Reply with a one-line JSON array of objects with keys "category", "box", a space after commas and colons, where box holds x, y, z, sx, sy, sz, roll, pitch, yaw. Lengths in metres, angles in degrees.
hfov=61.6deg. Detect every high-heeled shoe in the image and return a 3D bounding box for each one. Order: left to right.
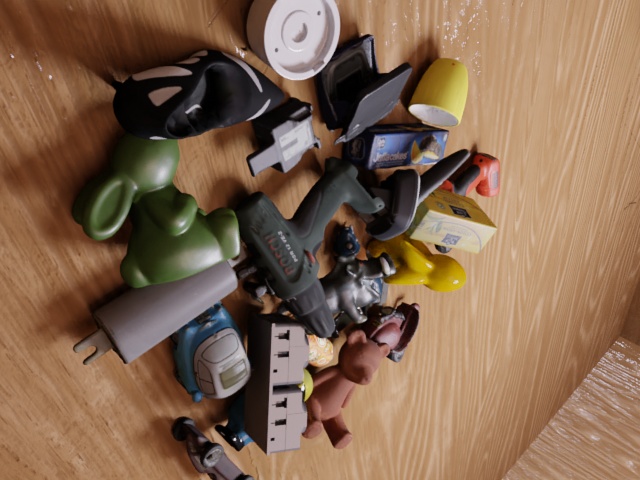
[{"category": "high-heeled shoe", "box": [-0.105, -0.148, 0.578, 0.249, 0.145, 0.086, -13, 124, -39]}]

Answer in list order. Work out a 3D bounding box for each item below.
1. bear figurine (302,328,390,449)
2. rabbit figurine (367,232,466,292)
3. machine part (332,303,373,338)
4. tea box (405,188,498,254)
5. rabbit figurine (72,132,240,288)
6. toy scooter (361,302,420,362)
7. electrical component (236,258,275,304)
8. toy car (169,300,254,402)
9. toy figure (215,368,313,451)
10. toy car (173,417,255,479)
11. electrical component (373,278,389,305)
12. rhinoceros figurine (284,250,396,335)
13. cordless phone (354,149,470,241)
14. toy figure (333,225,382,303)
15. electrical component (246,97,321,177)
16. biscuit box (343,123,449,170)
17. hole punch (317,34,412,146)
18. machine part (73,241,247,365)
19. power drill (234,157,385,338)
[{"category": "bear figurine", "box": [0.051, 0.272, 1.002, 0.196, 0.132, 0.120, -44, 126, 15]}, {"category": "rabbit figurine", "box": [0.182, 0.034, 0.979, 0.162, 0.173, 0.121, 3, 115, -53]}, {"category": "machine part", "box": [0.056, 0.133, 1.009, 0.139, 0.039, 0.084, -37, 141, -37]}, {"category": "tea box", "box": [0.225, -0.041, 0.979, 0.169, 0.098, 0.068, 12, 124, -31]}, {"category": "rabbit figurine", "box": [-0.193, -0.044, 0.605, 0.159, 0.121, 0.170, -22, 111, -28]}, {"category": "toy scooter", "box": [0.154, 0.181, 1.120, 0.135, 0.075, 0.183, -59, 144, 0]}, {"category": "electrical component", "box": [-0.075, 0.051, 0.821, 0.102, 0.045, 0.078, -39, 109, -27]}, {"category": "toy car", "box": [-0.146, 0.169, 0.772, 0.109, 0.103, 0.161, -29, 134, -33]}, {"category": "toy figure", "box": [-0.091, 0.280, 0.920, 0.180, 0.082, 0.089, -42, 150, -27]}, {"category": "toy car", "box": [-0.174, 0.357, 0.870, 0.053, 0.089, 0.201, -46, 141, -21]}, {"category": "electrical component", "box": [0.118, 0.095, 1.045, 0.094, 0.021, 0.063, 9, 89, -67]}, {"category": "rhinoceros figurine", "box": [0.032, 0.077, 0.864, 0.190, 0.073, 0.112, -20, 107, -13]}, {"category": "cordless phone", "box": [0.154, -0.087, 0.887, 0.184, 0.088, 0.146, -37, -179, -16]}, {"category": "toy figure", "box": [0.062, 0.043, 0.936, 0.058, 0.064, 0.154, -32, 119, -4]}, {"category": "electrical component", "box": [-0.058, -0.129, 0.717, 0.119, 0.048, 0.074, -40, 137, -22]}, {"category": "biscuit box", "box": [0.128, -0.156, 0.886, 0.202, 0.063, 0.059, -13, 122, -42]}, {"category": "hole punch", "box": [0.054, -0.215, 0.767, 0.142, 0.092, 0.115, -40, 166, -26]}, {"category": "machine part", "box": [-0.193, 0.077, 0.683, 0.243, 0.079, 0.079, -35, 135, -28]}, {"category": "power drill", "box": [-0.002, -0.002, 0.780, 0.207, 0.086, 0.232, -45, 108, -16]}]
